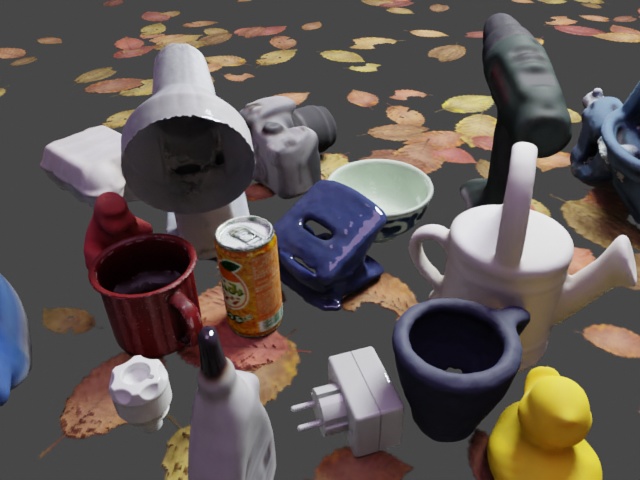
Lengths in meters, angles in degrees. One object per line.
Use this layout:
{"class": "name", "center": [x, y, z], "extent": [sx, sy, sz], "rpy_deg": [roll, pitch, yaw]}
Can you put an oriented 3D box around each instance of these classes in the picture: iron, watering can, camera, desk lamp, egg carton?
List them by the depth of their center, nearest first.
{"class": "watering can", "center": [0.165, 0.011, 0.480], "extent": [0.173, 0.194, 0.101], "rpy_deg": [-1, 36, 1]}
{"class": "iron", "center": [-0.337, 0.040, 0.499], "extent": [0.119, 0.141, 0.257], "rpy_deg": [-17, 38, -20]}
{"class": "desk lamp", "center": [-0.133, -0.082, 0.601], "extent": [0.118, 0.214, 0.203], "rpy_deg": [-8, 36, -9]}
{"class": "egg carton", "center": [-0.285, -0.093, 0.745], "extent": [0.149, 0.069, 0.107], "rpy_deg": [26, 44, 33]}
{"class": "camera", "center": [-0.037, -0.142, 0.780], "extent": [0.137, 0.101, 0.142], "rpy_deg": [-23, 41, -28]}

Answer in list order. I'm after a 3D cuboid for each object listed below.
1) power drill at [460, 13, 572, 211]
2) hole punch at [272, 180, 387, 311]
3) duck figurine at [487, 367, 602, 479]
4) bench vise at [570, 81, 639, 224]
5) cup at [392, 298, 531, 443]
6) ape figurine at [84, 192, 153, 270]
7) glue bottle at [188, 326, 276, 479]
{"class": "power drill", "center": [0.216, -0.129, 0.663], "extent": [0.075, 0.209, 0.229], "rpy_deg": [-2, 36, 0]}
{"class": "hole punch", "center": [0.005, 0.002, 0.585], "extent": [0.101, 0.091, 0.108], "rpy_deg": [-29, 44, -33]}
{"class": "duck figurine", "center": [0.160, 0.137, 0.397], "extent": [0.077, 0.086, 0.104], "rpy_deg": [2, 36, 5]}
{"class": "bench vise", "center": [0.369, -0.147, 0.673], "extent": [0.122, 0.220, 0.206], "rpy_deg": [-16, 38, -20]}
{"class": "cup", "center": [0.109, 0.102, 0.440], "extent": [0.118, 0.095, 0.091], "rpy_deg": [-20, 40, -25]}
{"class": "ape figurine", "center": [-0.215, -0.007, 0.603], "extent": [0.078, 0.092, 0.076], "rpy_deg": [-22, 40, -26]}
{"class": "glue bottle", "center": [-0.057, 0.118, 0.354], "extent": [0.037, 0.173, 0.078], "rpy_deg": [8, 37, 12]}
